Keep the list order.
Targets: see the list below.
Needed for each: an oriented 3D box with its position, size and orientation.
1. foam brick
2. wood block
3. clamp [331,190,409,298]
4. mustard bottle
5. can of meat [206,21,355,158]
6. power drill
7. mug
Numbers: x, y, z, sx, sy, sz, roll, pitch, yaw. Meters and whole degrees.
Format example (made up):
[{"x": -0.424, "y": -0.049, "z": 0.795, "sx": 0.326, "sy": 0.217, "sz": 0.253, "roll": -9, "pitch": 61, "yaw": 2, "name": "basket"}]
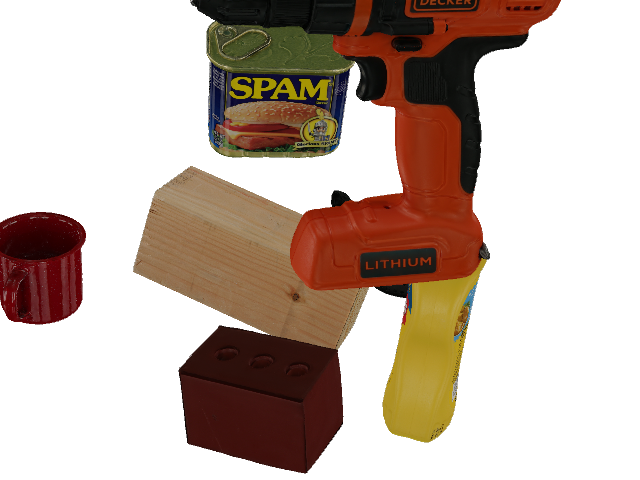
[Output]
[{"x": -0.033, "y": 0.089, "z": 0.601, "sx": 0.078, "sy": 0.051, "sz": 0.052, "roll": 9, "pitch": 28, "yaw": 21, "name": "foam brick"}, {"x": -0.059, "y": 0.020, "z": 1.007, "sx": 0.206, "sy": 0.091, "sz": 0.090, "roll": 24, "pitch": 26, "yaw": 8, "name": "wood block"}, {"x": 0.055, "y": 0.019, "z": 1.241, "sx": 0.210, "sy": 0.036, "sz": 0.164, "roll": 31, "pitch": 38, "yaw": 23, "name": "clamp"}, {"x": 0.091, "y": 0.054, "z": 0.829, "sx": 0.058, "sy": 0.192, "sz": 0.096, "roll": 14, "pitch": 26, "yaw": 11, "name": "mustard bottle"}, {"x": -0.031, "y": -0.106, "z": 0.756, "sx": 0.102, "sy": 0.057, "sz": 0.084, "roll": 0, "pitch": -43, "yaw": -7, "name": "can of meat"}, {"x": 0.025, "y": -0.066, "z": 0.543, "sx": 0.184, "sy": 0.188, "sz": 0.057, "roll": -3, "pitch": 32, "yaw": -11, "name": "power drill"}, {"x": -0.282, "y": 0.036, "z": 1.055, "sx": 0.093, "sy": 0.081, "sz": 0.117, "roll": 9, "pitch": 32, "yaw": 5, "name": "mug"}]
